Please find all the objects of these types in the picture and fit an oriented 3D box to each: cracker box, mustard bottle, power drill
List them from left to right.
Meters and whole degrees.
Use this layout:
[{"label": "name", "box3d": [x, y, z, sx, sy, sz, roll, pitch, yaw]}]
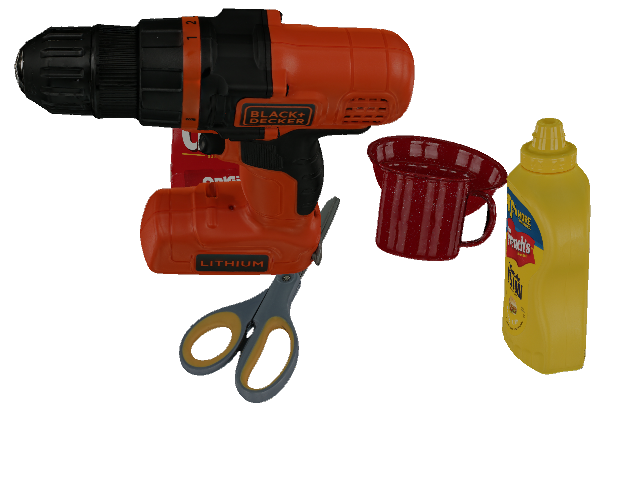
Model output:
[{"label": "power drill", "box3d": [-0.057, -0.045, 0.556, 0.184, 0.057, 0.188, 1, -27, -9]}, {"label": "cracker box", "box3d": [-0.100, -0.066, 1.317, 0.164, 0.214, 0.072, 4, 22, 0]}, {"label": "mustard bottle", "box3d": [0.173, -0.001, 0.816, 0.058, 0.192, 0.096, -6, 26, -6]}]

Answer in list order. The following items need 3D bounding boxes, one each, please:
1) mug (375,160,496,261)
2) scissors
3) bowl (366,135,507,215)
[{"label": "mug", "box3d": [0.109, -0.026, 1.015, 0.117, 0.081, 0.093, 10, 12, 14]}, {"label": "scissors", "box3d": [-0.045, 0.037, 0.803, 0.096, 0.201, 0.016, 1, -44, 11]}, {"label": "bowl", "box3d": [0.127, -0.066, 1.212, 0.162, 0.055, 0.162, 8, 26, -4]}]
